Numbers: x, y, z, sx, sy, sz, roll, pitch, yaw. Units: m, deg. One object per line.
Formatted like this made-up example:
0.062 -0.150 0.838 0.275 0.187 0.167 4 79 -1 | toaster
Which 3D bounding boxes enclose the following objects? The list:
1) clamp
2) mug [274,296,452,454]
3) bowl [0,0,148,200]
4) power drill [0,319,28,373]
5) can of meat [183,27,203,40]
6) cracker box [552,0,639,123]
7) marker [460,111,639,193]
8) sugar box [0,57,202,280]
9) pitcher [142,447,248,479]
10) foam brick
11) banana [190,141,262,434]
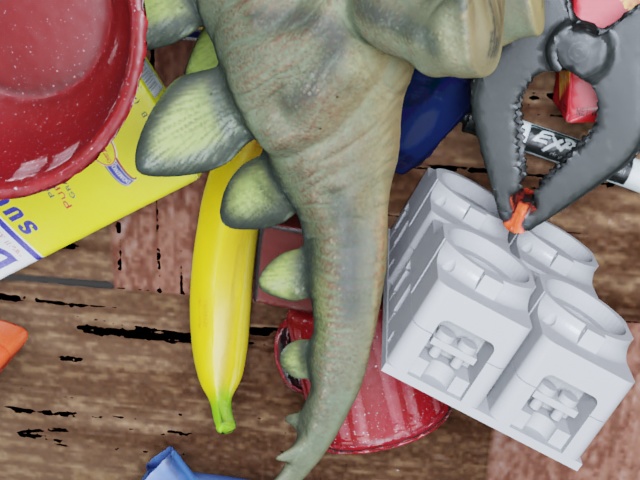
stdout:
0.123 -0.105 0.530 0.164 0.036 0.210 28 116 10 | clamp
0.018 0.072 0.655 0.117 0.093 0.081 0 109 43 | mug
-0.143 -0.101 0.468 0.162 0.055 0.162 4 108 11 | bowl
-0.269 0.025 0.637 0.187 0.057 0.185 42 133 -4 | power drill
-0.077 -0.160 0.586 0.084 0.057 0.102 5 110 5 | can of meat
0.212 -0.169 0.552 0.164 0.072 0.214 1 110 5 | cracker box
0.138 -0.055 0.627 0.121 0.020 0.020 19 110 -3 | marker
-0.166 -0.042 0.642 0.176 0.048 0.093 -27 106 12 | sugar box
-0.009 0.232 0.689 0.243 0.145 0.149 6 146 -1 | pitcher
-0.004 0.001 0.624 0.053 0.078 0.051 10 118 9 | foam brick
-0.052 0.013 0.644 0.037 0.070 0.198 -3 107 -30 | banana
